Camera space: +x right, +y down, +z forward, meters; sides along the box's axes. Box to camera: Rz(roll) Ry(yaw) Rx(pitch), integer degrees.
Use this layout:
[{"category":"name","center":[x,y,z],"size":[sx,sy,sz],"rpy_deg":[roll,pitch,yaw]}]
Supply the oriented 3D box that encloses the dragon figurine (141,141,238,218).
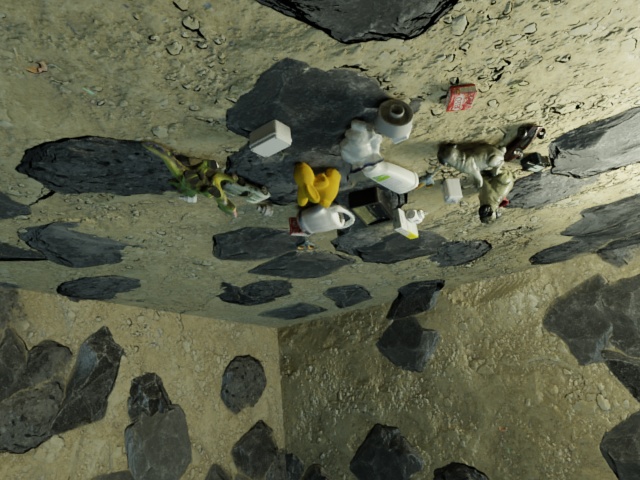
[{"category":"dragon figurine","center":[-0.430,-0.190,1.699],"size":[0.406,0.124,0.240],"rpy_deg":[31,151,-27]}]

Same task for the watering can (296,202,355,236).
[{"category":"watering can","center":[0.006,-0.103,2.046],"size":[0.223,0.106,0.343],"rpy_deg":[-13,159,20]}]

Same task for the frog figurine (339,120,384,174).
[{"category":"frog figurine","center":[0.120,-0.303,1.588],"size":[0.137,0.125,0.156],"rpy_deg":[-7,124,26]}]
